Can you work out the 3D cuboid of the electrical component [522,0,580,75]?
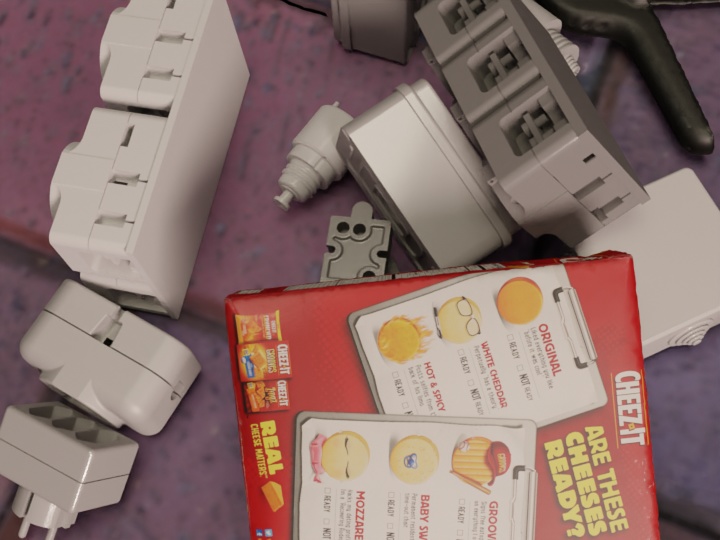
[{"bbox_3d":[0.114,-0.155,0.722,0.081,0.043,0.043,42,76,19],"label":"electrical component"}]

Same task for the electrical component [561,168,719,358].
[{"bbox_3d":[0.179,0.000,0.649,0.100,0.048,0.099,-24,67,-5],"label":"electrical component"}]

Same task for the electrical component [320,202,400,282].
[{"bbox_3d":[0.000,0.000,0.660,0.048,0.055,0.066,6,68,8],"label":"electrical component"}]

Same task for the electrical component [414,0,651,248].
[{"bbox_3d":[0.095,-0.095,0.629,0.062,0.089,0.150,-35,52,19],"label":"electrical component"}]

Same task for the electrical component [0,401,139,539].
[{"bbox_3d":[-0.179,0.125,0.627,0.066,0.047,0.076,22,95,22],"label":"electrical component"}]

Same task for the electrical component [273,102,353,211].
[{"bbox_3d":[-0.028,-0.072,0.701,0.040,0.040,0.078,33,74,17],"label":"electrical component"}]

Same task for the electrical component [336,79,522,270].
[{"bbox_3d":[0.041,-0.051,0.652,0.057,0.078,0.113,-34,88,-6],"label":"electrical component"}]

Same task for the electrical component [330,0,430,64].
[{"bbox_3d":[0.024,-0.214,0.720,0.056,0.108,0.108,18,70,9],"label":"electrical component"}]

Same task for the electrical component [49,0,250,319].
[{"bbox_3d":[-0.130,-0.078,0.677,0.060,0.105,0.186,9,68,9],"label":"electrical component"}]

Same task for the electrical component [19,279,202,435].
[{"bbox_3d":[-0.153,0.056,0.651,0.095,0.053,0.059,27,72,15],"label":"electrical component"}]
